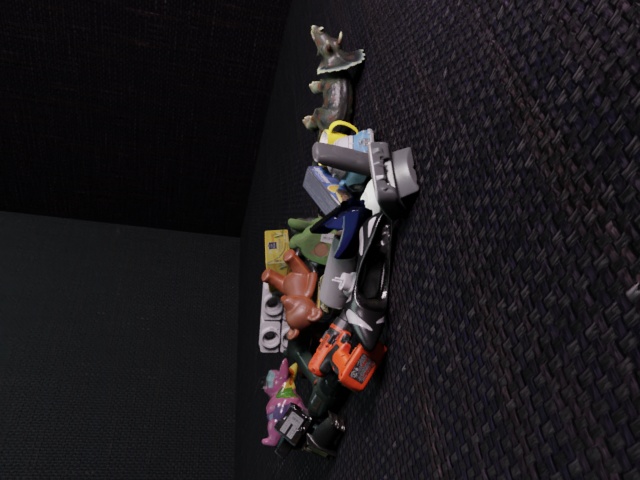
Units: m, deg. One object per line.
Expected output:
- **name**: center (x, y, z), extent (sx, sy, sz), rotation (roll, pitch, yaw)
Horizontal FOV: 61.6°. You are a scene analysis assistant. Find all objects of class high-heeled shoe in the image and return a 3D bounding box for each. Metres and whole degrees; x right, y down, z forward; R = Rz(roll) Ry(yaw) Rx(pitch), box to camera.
- **high-heeled shoe**: center (0.108, 0.070, 0.996), extent (0.145, 0.086, 0.249), rotation (123, 150, -45)

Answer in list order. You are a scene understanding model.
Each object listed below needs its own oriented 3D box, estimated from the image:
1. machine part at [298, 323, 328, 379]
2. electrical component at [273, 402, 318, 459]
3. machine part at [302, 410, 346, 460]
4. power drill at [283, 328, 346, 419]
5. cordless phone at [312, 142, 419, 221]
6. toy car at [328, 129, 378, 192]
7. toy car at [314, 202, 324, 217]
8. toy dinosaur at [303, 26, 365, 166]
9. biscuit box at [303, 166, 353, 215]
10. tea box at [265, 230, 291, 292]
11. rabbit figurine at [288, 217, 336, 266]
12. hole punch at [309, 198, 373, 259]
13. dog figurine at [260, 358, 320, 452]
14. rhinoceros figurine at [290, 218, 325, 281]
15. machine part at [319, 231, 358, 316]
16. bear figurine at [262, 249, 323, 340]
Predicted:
- **machine part**: center (-0.022, 0.288, 1.457), extent (0.179, 0.056, 0.179), rotation (-175, 90, -77)
- **electrical component**: center (-0.069, 0.452, 1.263), extent (0.119, 0.075, 0.047), rotation (-51, -33, -9)
- **machine part**: center (0.014, 0.445, 1.215), extent (0.138, 0.084, 0.039), rotation (-65, -2, 31)
- **power drill**: center (-0.006, 0.298, 1.266), extent (0.207, 0.086, 0.231), rotation (48, 143, 35)
- **cordless phone**: center (0.077, -0.120, 0.979), extent (0.088, 0.184, 0.147), rotation (121, 153, -50)
- **toy car**: center (0.068, -0.182, 1.219), extent (0.161, 0.103, 0.109), rotation (121, 151, -64)
- **toy car**: center (0.030, -0.139, 1.451), extent (0.074, 0.056, 0.201), rotation (-114, 32, -52)
- **toy dinosaur**: center (0.035, -0.350, 1.422), extent (0.192, 0.131, 0.404), rotation (-157, 68, -76)
- **biscuit box**: center (0.026, -0.111, 1.326), extent (0.203, 0.059, 0.062), rotation (55, 139, 44)
- **tea box**: center (-0.113, 0.054, 1.466), extent (0.170, 0.068, 0.098), rotation (-104, 10, -60)
- **rabbit figurine**: center (-0.003, -0.004, 1.374), extent (0.170, 0.159, 0.121), rotation (-77, -11, -70)
- **hole punch**: center (0.058, -0.023, 1.094), extent (0.116, 0.142, 0.092), rotation (-41, 73, 16)
- **dog figurine**: center (-0.068, 0.417, 1.365), extent (0.108, 0.192, 0.219), rotation (41, -129, -59)
- **rhinoceros figurine**: center (-0.027, 0.029, 1.473), extent (0.073, 0.112, 0.190), rotation (-33, 72, 66)
- **machine part**: center (0.050, 0.068, 1.221), extent (0.079, 0.079, 0.243), rotation (-110, 30, -61)
- **bear figurine**: center (-0.066, 0.135, 1.301), extent (0.120, 0.132, 0.196), rotation (-40, 22, 21)
